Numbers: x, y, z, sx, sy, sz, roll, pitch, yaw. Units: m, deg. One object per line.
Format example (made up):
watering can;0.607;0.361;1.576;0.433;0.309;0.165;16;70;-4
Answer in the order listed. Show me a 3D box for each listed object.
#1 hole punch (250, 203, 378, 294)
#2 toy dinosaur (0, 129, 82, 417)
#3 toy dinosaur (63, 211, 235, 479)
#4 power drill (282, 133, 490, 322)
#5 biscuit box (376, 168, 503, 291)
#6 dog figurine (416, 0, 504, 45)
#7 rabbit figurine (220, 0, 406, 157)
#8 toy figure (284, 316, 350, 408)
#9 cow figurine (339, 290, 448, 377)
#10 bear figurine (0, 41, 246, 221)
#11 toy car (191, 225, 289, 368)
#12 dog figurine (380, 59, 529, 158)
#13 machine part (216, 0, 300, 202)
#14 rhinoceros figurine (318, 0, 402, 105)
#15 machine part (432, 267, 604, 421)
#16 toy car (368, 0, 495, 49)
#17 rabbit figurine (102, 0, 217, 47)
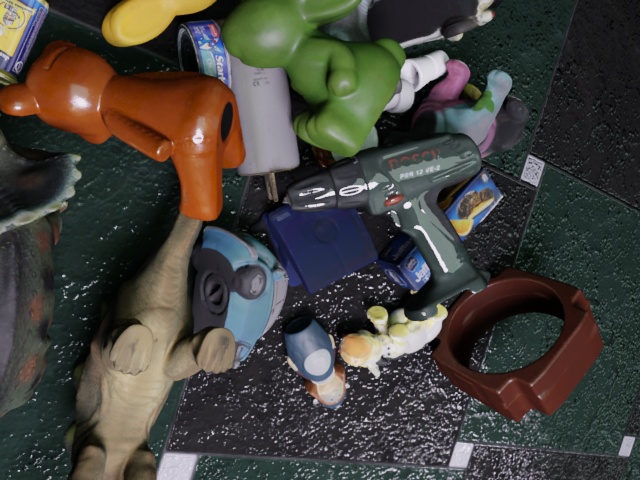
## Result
hole punch;-0.001;-0.002;0.675;0.142;0.092;0.115;-26;107;-19
toy dinosaur;-0.289;0.064;0.471;0.131;0.192;0.404;2;97;-27
toy dinosaur;-0.177;0.104;0.533;0.105;0.199;0.471;30;76;-31
power drill;0.096;-0.013;0.633;0.232;0.086;0.207;-25;92;-7
biscuit box;0.173;-0.018;0.780;0.202;0.063;0.059;-47;115;-13
dog figurine;0.211;-0.342;0.682;0.190;0.172;0.121;-28;116;-16
rabbit figurine;-0.007;-0.183;0.524;0.170;0.121;0.159;31;104;-16
toy figure;-0.001;0.175;0.727;0.064;0.058;0.154;-17;114;16
cow figurine;0.099;0.140;0.765;0.167;0.068;0.098;-23;140;-21
bear figurine;-0.181;-0.110;0.514;0.196;0.120;0.131;7;139;5
toy car;-0.088;0.063;0.633;0.103;0.109;0.161;-9;113;-45
dog figurine;0.167;-0.122;0.731;0.219;0.109;0.191;-54;141;5
machine part;-0.071;-0.162;0.610;0.079;0.079;0.243;-15;107;-26
rhinoceros figurine;0.018;-0.229;0.609;0.190;0.112;0.073;54;37;-10
machine part;0.284;0.148;0.791;0.201;0.201;0.087;-47;120;-14
toy car;0.104;-0.261;0.623;0.056;0.202;0.073;-41;119;-46
rabbit figurine;-0.173;-0.266;0.512;0.173;0.122;0.162;11;99;-30
